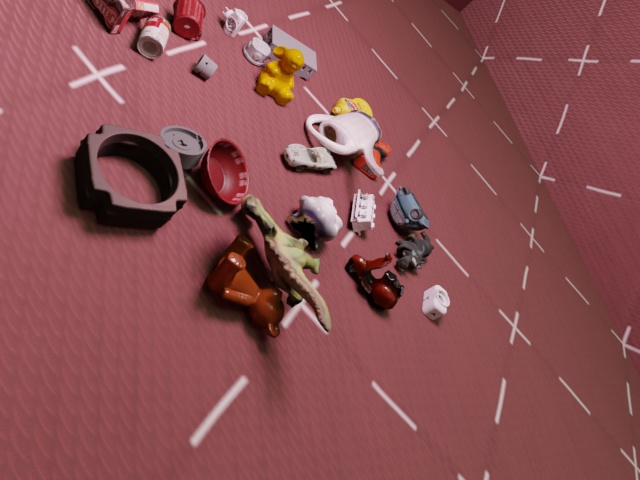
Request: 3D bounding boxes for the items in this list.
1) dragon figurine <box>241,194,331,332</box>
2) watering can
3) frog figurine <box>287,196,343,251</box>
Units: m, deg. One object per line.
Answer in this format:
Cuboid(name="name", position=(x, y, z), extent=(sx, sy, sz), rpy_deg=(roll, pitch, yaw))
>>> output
Cuboid(name="dragon figurine", position=(-0.097, 0.014, 1.116), extent=(0.239, 0.122, 0.417), rpy_deg=(53, -2, -31))
Cuboid(name="watering can", position=(0.114, -0.315, 1.632), extent=(0.351, 0.101, 0.227), rpy_deg=(38, 45, 25))
Cuboid(name="frog figurine", position=(0.004, -0.070, 1.384), extent=(0.138, 0.120, 0.162), rpy_deg=(36, 49, 10))
